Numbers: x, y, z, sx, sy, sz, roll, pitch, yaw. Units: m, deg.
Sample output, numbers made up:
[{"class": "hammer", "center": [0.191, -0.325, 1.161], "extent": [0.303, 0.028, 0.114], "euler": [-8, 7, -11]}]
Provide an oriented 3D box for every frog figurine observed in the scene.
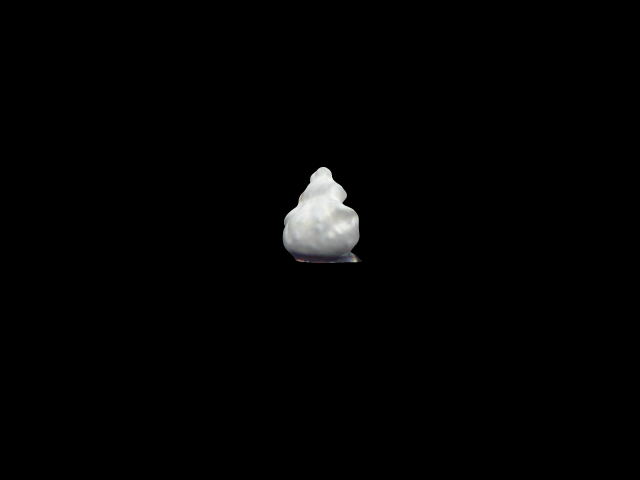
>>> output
[{"class": "frog figurine", "center": [0.003, -0.043, 0.850], "extent": [0.123, 0.159, 0.137], "euler": [-1, 2, -43]}]
